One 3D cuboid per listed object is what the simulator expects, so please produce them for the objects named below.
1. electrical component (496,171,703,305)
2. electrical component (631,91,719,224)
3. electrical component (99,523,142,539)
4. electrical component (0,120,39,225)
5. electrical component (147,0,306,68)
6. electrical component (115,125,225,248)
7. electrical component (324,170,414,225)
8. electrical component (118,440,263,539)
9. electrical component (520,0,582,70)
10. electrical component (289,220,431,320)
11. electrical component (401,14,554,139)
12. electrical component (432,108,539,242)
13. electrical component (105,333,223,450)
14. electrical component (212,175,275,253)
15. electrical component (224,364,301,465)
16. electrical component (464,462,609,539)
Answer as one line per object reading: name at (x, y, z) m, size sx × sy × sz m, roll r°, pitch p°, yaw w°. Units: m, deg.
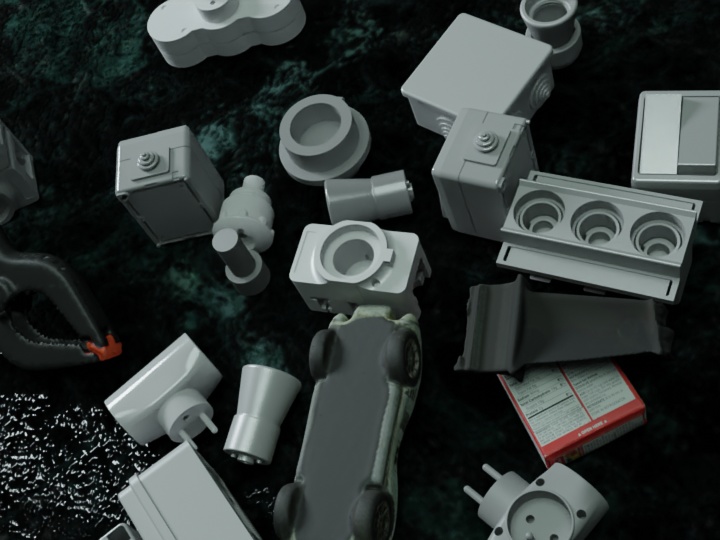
electrical component at (0.167, -0.018, 0.747) m, size 0.121 × 0.063 × 0.078 m, roll 13°, pitch 65°, yaw 23°
electrical component at (0.230, -0.089, 0.770) m, size 0.062 × 0.061 × 0.096 m, roll 3°, pitch 62°, yaw 18°
electrical component at (-0.161, 0.242, 0.699) m, size 0.109 × 0.056 × 0.108 m, roll -38°, pitch 57°, yaw -7°
electrical component at (-0.347, -0.099, 0.899) m, size 0.089 × 0.150 × 0.061 m, roll -23°, pitch 56°, yaw 3°
electrical component at (-0.124, -0.232, 0.955) m, size 0.138 × 0.073 × 0.052 m, roll -11°, pitch 58°, yaw 10°
electrical component at (-0.152, -0.072, 0.856) m, size 0.062 × 0.096 × 0.061 m, roll -12°, pitch 58°, yaw 10°
electrical component at (0.009, -0.055, 0.831) m, size 0.065 × 0.044 × 0.044 m, roll -12°, pitch 58°, yaw 4°
electrical component at (-0.100, 0.179, 0.705) m, size 0.057 × 0.078 × 0.113 m, roll -36°, pitch 57°, yaw -9°
electrical component at (0.153, -0.193, 0.858) m, size 0.045 × 0.055 × 0.045 m, roll -8°, pitch 59°, yaw 13°
electrical component at (0.000, 0.000, 0.792) m, size 0.089 × 0.055 × 0.050 m, roll 6°, pitch 63°, yaw 20°
electrical component at (0.096, -0.144, 0.851) m, size 0.100 × 0.048 × 0.099 m, roll 29°, pitch 72°, yaw 29°
electrical component at (0.090, -0.072, 0.782) m, size 0.061 × 0.096 × 0.061 m, roll 15°, pitch 66°, yaw 25°
electrical component at (-0.133, 0.098, 0.782) m, size 0.077 × 0.044 × 0.079 m, roll -41°, pitch 58°, yaw -9°
electrical component at (-0.089, -0.046, 0.854) m, size 0.048 × 0.048 × 0.062 m, roll -3°, pitch 53°, yaw 15°
electrical component at (-0.071, 0.105, 0.762) m, size 0.044 × 0.044 × 0.065 m, roll 8°, pitch 68°, yaw 21°
electrical component at (0.101, 0.154, 0.678) m, size 0.079 × 0.044 × 0.077 m, roll 36°, pitch 76°, yaw 30°
